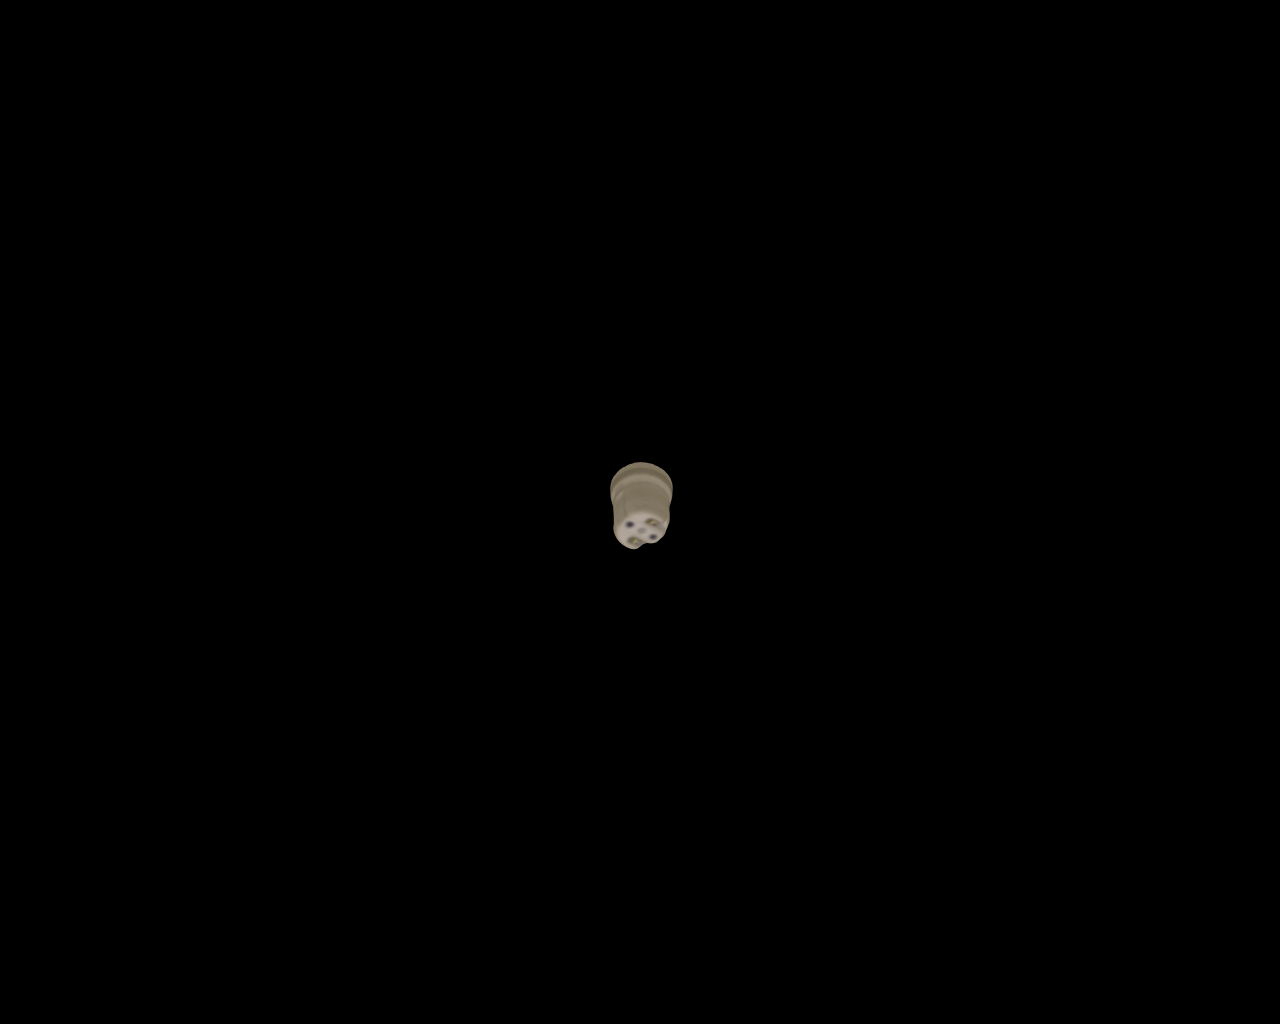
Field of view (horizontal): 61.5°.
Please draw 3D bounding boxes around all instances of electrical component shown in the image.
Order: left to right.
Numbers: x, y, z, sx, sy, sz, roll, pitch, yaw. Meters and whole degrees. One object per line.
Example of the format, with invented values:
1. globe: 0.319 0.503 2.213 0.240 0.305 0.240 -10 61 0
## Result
1. electrical component: 0.001 -0.003 0.650 0.040 0.040 0.046 0 38 0
